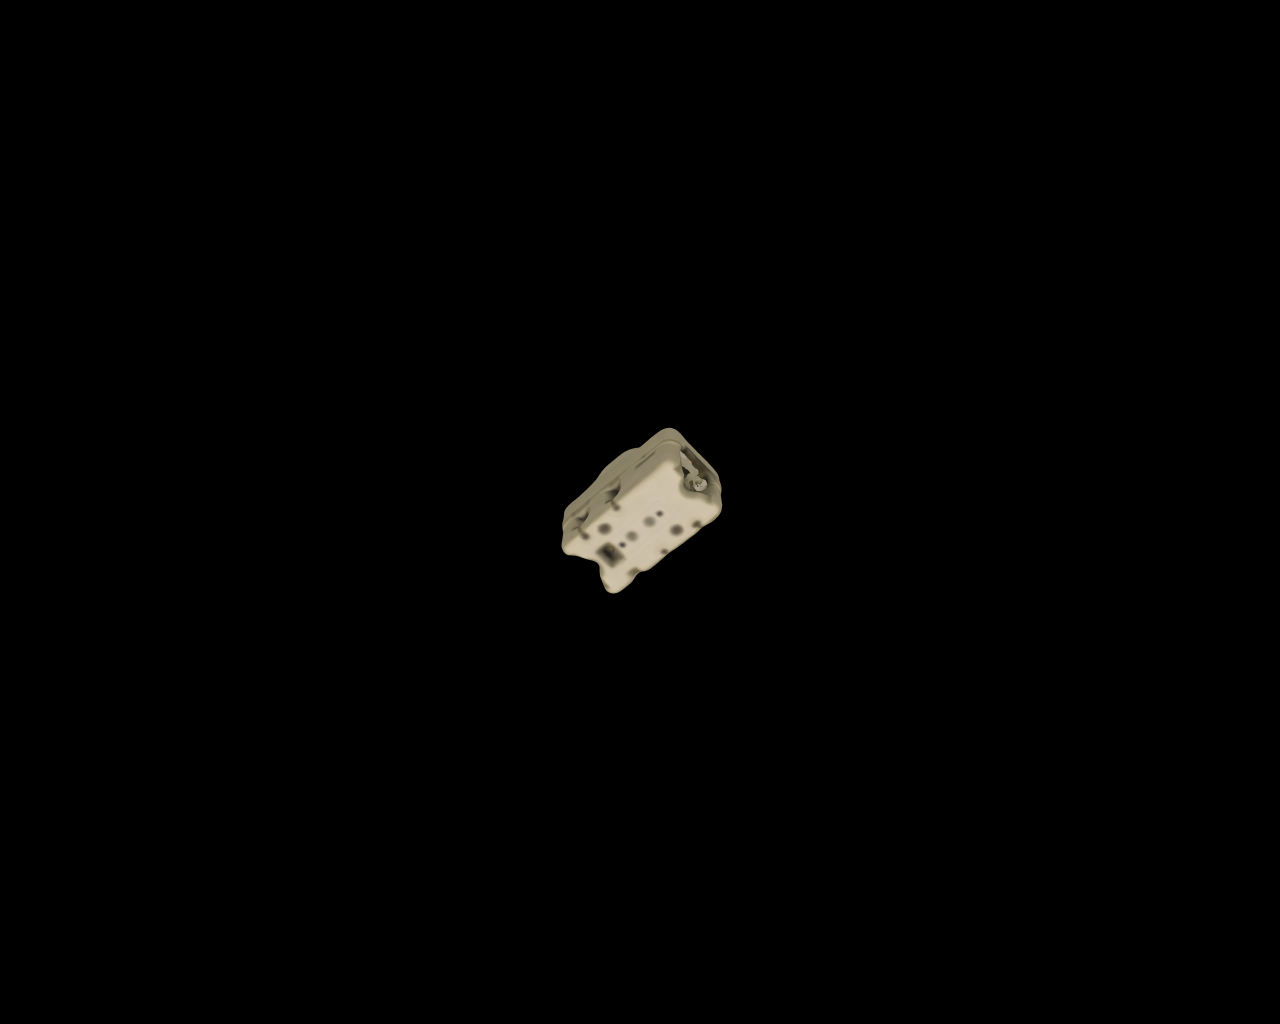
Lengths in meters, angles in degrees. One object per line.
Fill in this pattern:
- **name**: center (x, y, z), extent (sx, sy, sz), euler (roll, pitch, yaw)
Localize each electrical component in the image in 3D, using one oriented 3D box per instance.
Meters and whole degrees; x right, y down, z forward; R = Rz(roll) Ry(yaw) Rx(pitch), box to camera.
- **electrical component**: center (0.001, -0.003, 0.650), extent (0.089, 0.050, 0.056), euler (-38, 22, 18)
